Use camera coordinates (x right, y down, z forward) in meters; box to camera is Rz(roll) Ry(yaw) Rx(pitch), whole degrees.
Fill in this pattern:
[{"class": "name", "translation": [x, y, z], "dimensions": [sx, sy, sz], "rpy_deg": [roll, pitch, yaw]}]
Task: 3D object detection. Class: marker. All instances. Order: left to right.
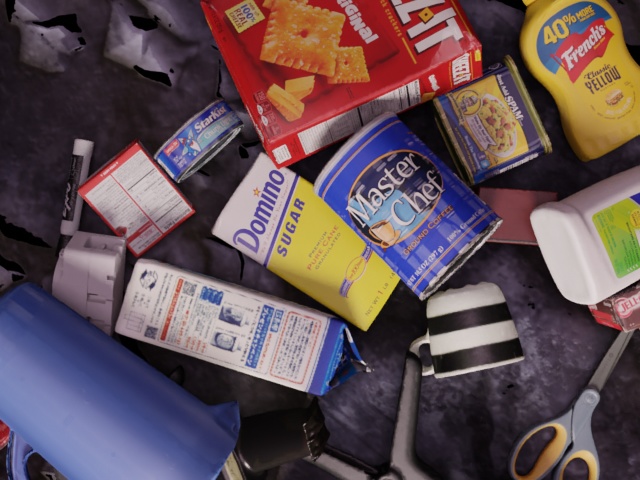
[{"class": "marker", "translation": [-0.237, -0.037, 1.028], "dimensions": [0.020, 0.020, 0.121], "rpy_deg": [10, 90, -1]}]

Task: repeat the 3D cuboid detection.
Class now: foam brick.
[{"class": "foam brick", "translation": [0.181, -0.022, 1.015], "dimensions": [0.078, 0.053, 0.051], "rpy_deg": [4, 90, -2]}]

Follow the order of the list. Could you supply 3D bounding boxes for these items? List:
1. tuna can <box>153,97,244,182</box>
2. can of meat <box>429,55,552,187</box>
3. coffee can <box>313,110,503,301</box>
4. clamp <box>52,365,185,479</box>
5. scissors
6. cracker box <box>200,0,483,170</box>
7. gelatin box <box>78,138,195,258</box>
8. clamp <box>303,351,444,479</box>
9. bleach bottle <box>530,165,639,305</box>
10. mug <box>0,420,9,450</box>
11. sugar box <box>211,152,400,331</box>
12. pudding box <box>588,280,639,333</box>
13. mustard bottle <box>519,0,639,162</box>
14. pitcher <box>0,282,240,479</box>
[{"class": "tuna can", "translation": [-0.112, -0.093, 0.996], "dimensions": [0.086, 0.086, 0.034], "rpy_deg": [-41, 92, 0]}, {"class": "can of meat", "translation": [0.159, -0.111, 1.013], "dimensions": [0.084, 0.057, 0.102], "rpy_deg": [-25, 90, 2]}, {"class": "coffee can", "translation": [0.078, -0.031, 0.954], "dimensions": [0.103, 0.103, 0.140], "rpy_deg": [-44, 80, 0]}, {"class": "clamp", "translation": [-0.198, 0.180, 1.020], "dimensions": [0.120, 0.039, 0.171], "rpy_deg": [9, 91, 3]}, {"class": "scissors", "translation": [0.269, 0.172, 1.034], "dimensions": [0.202, 0.016, 0.096], "rpy_deg": [-44, 92, 0]}, {"class": "cracker box", "translation": [0.020, -0.187, 0.983], "dimensions": [0.213, 0.072, 0.164], "rpy_deg": [-25, 72, 1]}, {"class": "gelatin box", "translation": [-0.174, -0.039, 1.016], "dimensions": [0.073, 0.030, 0.089], "rpy_deg": [-39, 106, 2]}, {"class": "clamp", "translation": [0.070, 0.218, 1.015], "dimensions": [0.165, 0.036, 0.210], "rpy_deg": [-35, 92, 12]}, {"class": "bleach bottle", "translation": [0.321, -0.038, 0.990], "dimensions": [0.250, 0.068, 0.102], "rpy_deg": [-28, 102, -18]}, {"class": "mug", "translation": [-0.332, 0.177, 0.996], "dimensions": [0.093, 0.081, 0.117], "rpy_deg": [-20, 90, -1]}, {"class": "sugar box", "translation": [-0.007, 0.001, 1.017], "dimensions": [0.176, 0.048, 0.093], "rpy_deg": [32, 88, -2]}, {"class": "pudding box", "translation": [0.314, 0.045, 0.997], "dimensions": [0.113, 0.090, 0.039], "rpy_deg": [-22, 93, -2]}, {"class": "mustard bottle", "translation": [0.245, -0.178, 1.013], "dimensions": [0.096, 0.058, 0.191], "rpy_deg": [-30, 90, 0]}, {"class": "pitcher", "translation": [-0.205, 0.158, 0.939], "dimensions": [0.243, 0.149, 0.145], "rpy_deg": [38, 129, -1]}]
